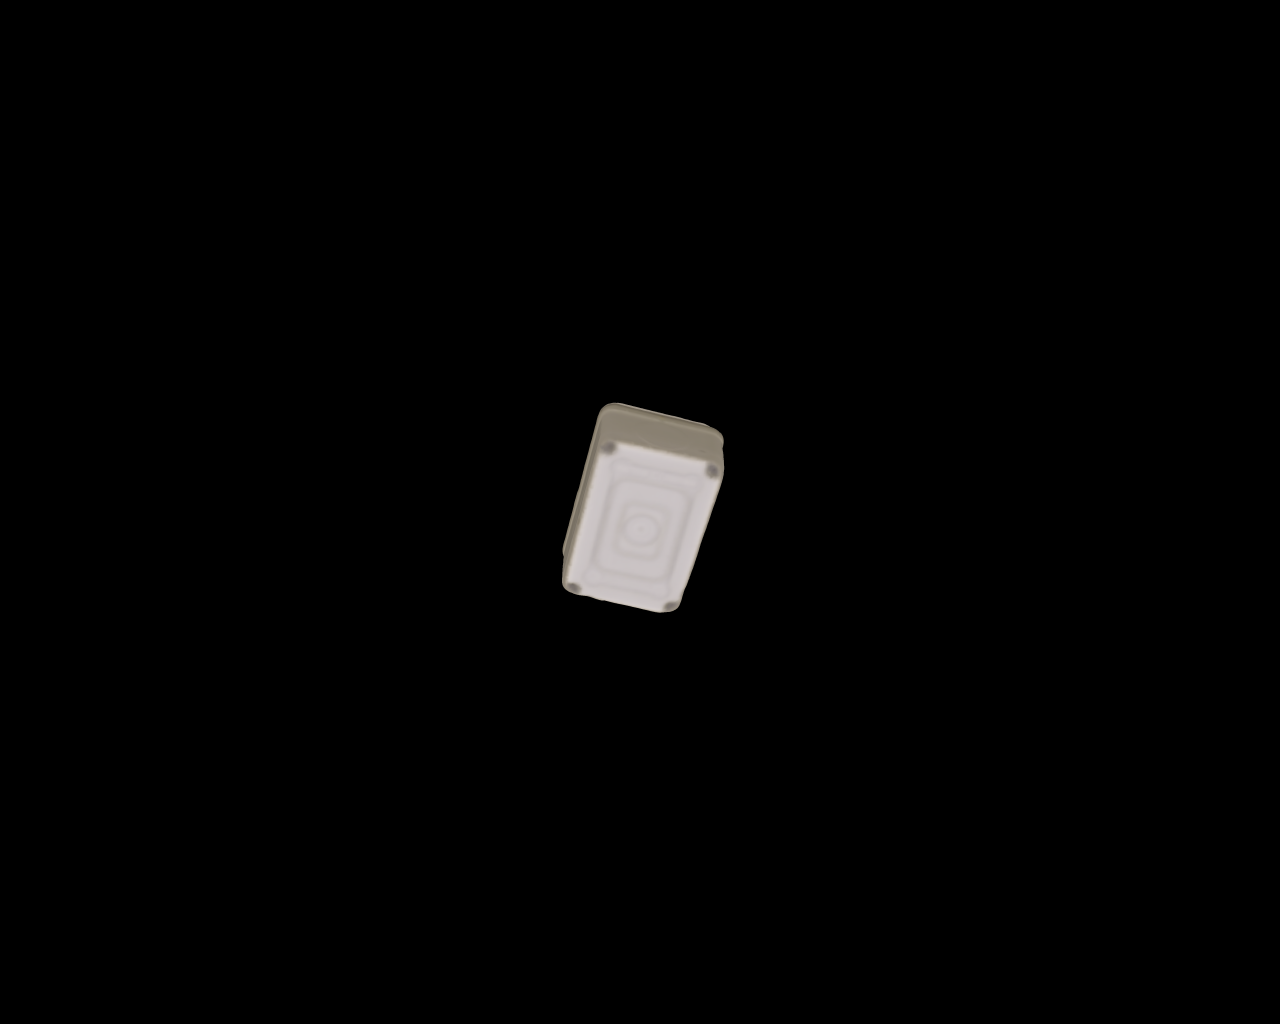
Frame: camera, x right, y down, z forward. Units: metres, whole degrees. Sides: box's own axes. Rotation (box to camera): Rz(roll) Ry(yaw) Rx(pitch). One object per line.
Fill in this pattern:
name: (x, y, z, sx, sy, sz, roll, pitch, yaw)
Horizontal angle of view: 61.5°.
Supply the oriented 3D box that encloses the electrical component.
electrical component: (0.001, -0.003, 0.650, 0.078, 0.113, 0.057, 13, 28, -7)
